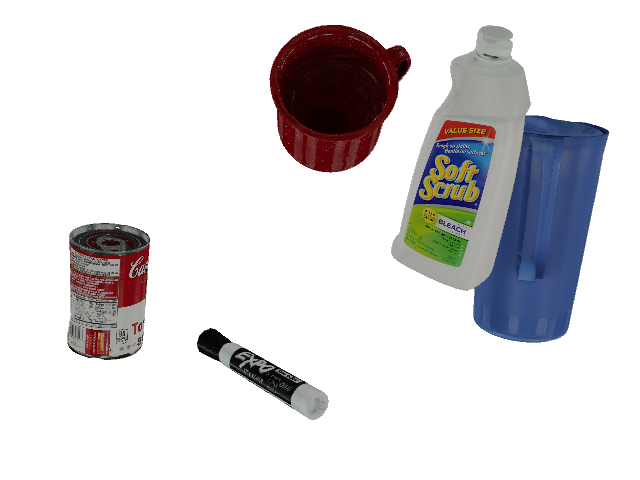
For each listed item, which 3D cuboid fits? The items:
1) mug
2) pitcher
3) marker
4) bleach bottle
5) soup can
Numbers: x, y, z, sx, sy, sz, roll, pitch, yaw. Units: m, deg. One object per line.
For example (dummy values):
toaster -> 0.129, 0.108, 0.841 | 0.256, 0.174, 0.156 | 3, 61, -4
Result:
mug -> 0.018, -0.109, 0.807 | 0.117, 0.093, 0.081 | -35, -13, -12
pitcher -> 0.233, -0.013, 1.175 | 0.149, 0.243, 0.145 | -6, 18, -34
marker -> -0.042, 0.085, 0.700 | 0.020, 0.020, 0.121 | 0, 16, -44
bleach bottle -> 0.132, -0.079, 0.982 | 0.103, 0.251, 0.068 | 27, 40, 26
soup can -> -0.185, 0.044, 0.926 | 0.068, 0.102, 0.068 | 6, 20, -2
